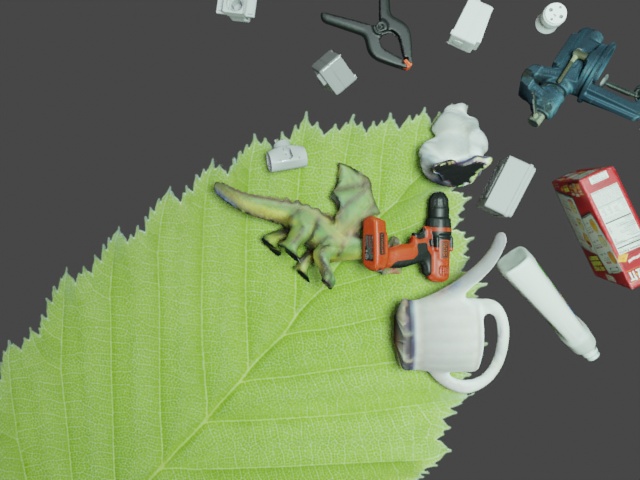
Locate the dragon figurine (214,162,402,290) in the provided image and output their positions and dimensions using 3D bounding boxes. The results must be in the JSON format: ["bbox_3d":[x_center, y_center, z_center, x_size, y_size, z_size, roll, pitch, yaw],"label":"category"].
[{"bbox_3d":[0.003,-0.054,1.066,0.411,0.121,0.245,43,78,1],"label":"dragon figurine"}]

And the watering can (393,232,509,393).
[{"bbox_3d":[0.257,0.148,1.011,0.224,0.105,0.343,-1,107,5],"label":"watering can"}]

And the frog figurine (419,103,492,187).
[{"bbox_3d":[0.264,-0.191,1.036,0.137,0.120,0.163,-16,54,14],"label":"frog figurine"}]
